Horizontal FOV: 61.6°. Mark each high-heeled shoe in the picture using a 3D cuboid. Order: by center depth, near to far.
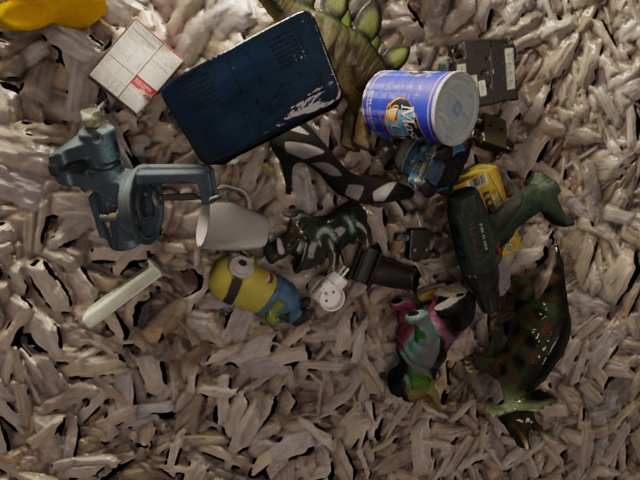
[{"bbox_3d":[0.041,-0.138,0.888,0.249,0.086,0.145,2,105,-9],"label":"high-heeled shoe"}]

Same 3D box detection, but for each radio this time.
[{"bbox_3d":[-0.087,-0.203,0.746,0.230,0.073,0.131,-26,98,8],"label":"radio"}]

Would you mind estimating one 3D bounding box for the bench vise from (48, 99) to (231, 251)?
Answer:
[{"bbox_3d":[-0.252,-0.086,0.779,0.241,0.129,0.223,0,110,6],"label":"bench vise"}]

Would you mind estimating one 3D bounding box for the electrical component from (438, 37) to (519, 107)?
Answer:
[{"bbox_3d":[0.277,-0.293,0.948,0.134,0.058,0.114,-10,102,-14],"label":"electrical component"}]

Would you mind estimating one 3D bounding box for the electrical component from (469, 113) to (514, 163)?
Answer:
[{"bbox_3d":[0.306,-0.187,0.987,0.102,0.045,0.078,8,70,-21],"label":"electrical component"}]

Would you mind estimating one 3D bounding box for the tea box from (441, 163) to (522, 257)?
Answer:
[{"bbox_3d":[0.296,-0.046,0.996,0.098,0.068,0.169,-24,107,-9],"label":"tea box"}]

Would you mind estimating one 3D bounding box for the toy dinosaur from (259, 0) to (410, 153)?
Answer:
[{"bbox_3d":[0.016,-0.294,0.848,0.471,0.105,0.198,37,81,-29],"label":"toy dinosaur"}]

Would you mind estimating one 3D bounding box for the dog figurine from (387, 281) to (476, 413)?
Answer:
[{"bbox_3d":[0.210,0.205,1.003,0.191,0.109,0.219,-17,109,-16],"label":"dog figurine"}]

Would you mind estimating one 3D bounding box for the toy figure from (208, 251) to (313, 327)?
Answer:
[{"bbox_3d":[-0.100,0.089,0.896,0.180,0.082,0.089,36,87,-22],"label":"toy figure"}]

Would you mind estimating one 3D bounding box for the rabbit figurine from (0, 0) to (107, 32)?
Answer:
[{"bbox_3d":[-0.373,-0.347,0.712,0.173,0.122,0.162,39,81,-39],"label":"rabbit figurine"}]

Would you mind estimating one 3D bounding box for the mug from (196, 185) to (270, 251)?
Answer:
[{"bbox_3d":[-0.138,-0.030,0.869,0.107,0.081,0.109,13,71,-26],"label":"mug"}]

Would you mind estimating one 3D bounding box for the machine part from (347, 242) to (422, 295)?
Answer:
[{"bbox_3d":[0.123,0.056,0.980,0.139,0.039,0.084,20,89,-18],"label":"machine part"}]

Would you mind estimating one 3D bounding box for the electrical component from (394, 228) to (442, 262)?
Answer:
[{"bbox_3d":[0.181,0.010,0.997,0.094,0.021,0.063,0,101,-17],"label":"electrical component"}]

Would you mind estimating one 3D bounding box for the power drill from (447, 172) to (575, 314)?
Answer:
[{"bbox_3d":[0.331,-0.008,0.942,0.207,0.086,0.231,-28,104,1],"label":"power drill"}]

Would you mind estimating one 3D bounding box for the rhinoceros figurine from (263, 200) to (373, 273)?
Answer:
[{"bbox_3d":[-0.002,-0.003,0.911,0.190,0.073,0.112,-25,108,-11],"label":"rhinoceros figurine"}]

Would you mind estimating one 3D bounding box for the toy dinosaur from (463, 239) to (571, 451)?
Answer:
[{"bbox_3d":[0.404,0.195,1.012,0.131,0.192,0.404,19,96,-21],"label":"toy dinosaur"}]

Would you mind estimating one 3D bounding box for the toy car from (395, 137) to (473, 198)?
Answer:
[{"bbox_3d":[0.176,-0.133,0.883,0.161,0.103,0.109,-22,136,-52],"label":"toy car"}]
